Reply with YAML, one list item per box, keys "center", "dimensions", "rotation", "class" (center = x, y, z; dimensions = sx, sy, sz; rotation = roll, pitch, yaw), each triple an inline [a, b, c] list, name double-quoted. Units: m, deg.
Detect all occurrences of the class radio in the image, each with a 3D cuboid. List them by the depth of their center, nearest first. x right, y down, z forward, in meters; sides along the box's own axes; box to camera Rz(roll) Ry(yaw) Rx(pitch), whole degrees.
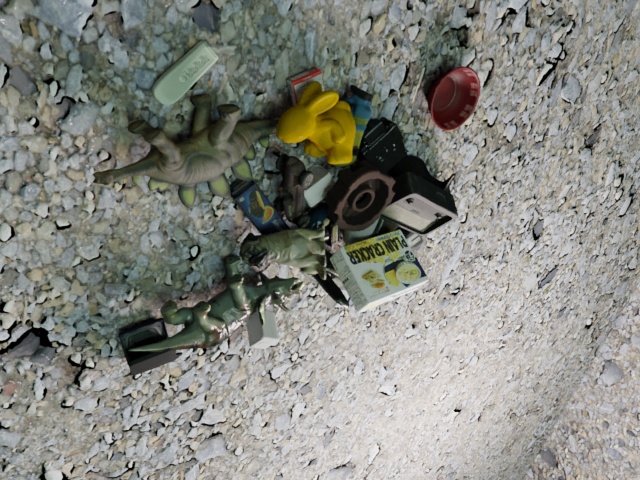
- center: [0.250, -0.090, 1.398]
  dimensions: [0.131, 0.073, 0.229]
  rotation: [-29, 148, 36]
  class: "radio"

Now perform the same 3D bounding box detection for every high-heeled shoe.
- center: [0.251, -0.147, 1.454]
  dimensions: [0.249, 0.086, 0.145]
  rotation: [6, 148, -18]
  class: "high-heeled shoe"

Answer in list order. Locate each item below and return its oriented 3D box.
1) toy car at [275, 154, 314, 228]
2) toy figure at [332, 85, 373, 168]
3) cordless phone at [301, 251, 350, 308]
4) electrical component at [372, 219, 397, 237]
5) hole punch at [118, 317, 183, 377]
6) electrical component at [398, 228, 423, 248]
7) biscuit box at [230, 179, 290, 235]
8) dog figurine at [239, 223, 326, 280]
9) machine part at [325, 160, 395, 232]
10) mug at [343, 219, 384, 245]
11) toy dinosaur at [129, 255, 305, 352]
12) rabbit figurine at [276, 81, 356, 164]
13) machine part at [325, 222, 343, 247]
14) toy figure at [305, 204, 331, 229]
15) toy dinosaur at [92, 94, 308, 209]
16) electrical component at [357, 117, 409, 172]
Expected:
- center: [-0.063, -0.102, 1.202]
  dimensions: [0.053, 0.089, 0.202]
  rotation: [-40, 154, -32]
  class: "toy car"
- center: [0.065, -0.252, 1.218]
  dimensions: [0.082, 0.089, 0.180]
  rotation: [12, 114, -33]
  class: "toy figure"
- center: [0.046, 0.120, 1.386]
  dimensions: [0.088, 0.184, 0.146]
  rotation: [-47, 134, 8]
  class: "cordless phone"
- center: [0.175, -0.039, 1.472]
  dimensions: [0.078, 0.045, 0.102]
  rotation: [34, 95, -15]
  class: "electrical component"
- center: [-0.400, 0.250, 1.248]
  dimensions: [0.142, 0.092, 0.115]
  rotation: [-22, 158, -25]
  class: "hole punch"
- center: [0.263, -0.019, 1.541]
  dimensions: [0.119, 0.048, 0.074]
  rotation: [-40, 134, -6]
  class: "electrical component"
- center: [-0.131, -0.058, 1.232]
  dimensions: [0.063, 0.059, 0.202]
  rotation: [-40, 134, -5]
  class: "biscuit box"
- center: [-0.082, 0.029, 1.238]
  dimensions: [0.191, 0.121, 0.172]
  rotation: [-3, 154, 1]
  class: "dog figurine"
- center: [0.093, -0.101, 1.266]
  dimensions: [0.179, 0.056, 0.179]
  rotation: [-23, 138, -23]
  class: "machine part"
- center: [0.109, -0.033, 1.409]
  dimensions: [0.109, 0.081, 0.107]
  rotation: [-4, 131, -35]
  class: "mug"
- center: [-0.233, 0.178, 1.254]
  dimensions: [0.405, 0.131, 0.191]
  rotation: [-34, 128, -19]
  class: "toy dinosaur"
- center: [-0.008, -0.238, 1.113]
  dimensions: [0.173, 0.122, 0.162]
  rotation: [-3, 123, -38]
  class: "rabbit figurine"
- center: [-0.003, -0.004, 1.375]
  dimensions: [0.139, 0.039, 0.084]
  rotation: [-25, 138, -22]
  class: "machine part"
- center: [0.018, -0.077, 1.323]
  dimensions: [0.154, 0.064, 0.057]
  rotation: [-42, 169, -9]
  class: "toy figure"
- center: [-0.212, -0.183, 1.069]
  dimensions: [0.471, 0.105, 0.198]
  rotation: [-25, 138, -26]
  class: "toy dinosaur"
- center: [0.144, -0.229, 1.312]
  dimensions: [0.115, 0.058, 0.134]
  rotation: [-45, 134, -4]
  class: "electrical component"
